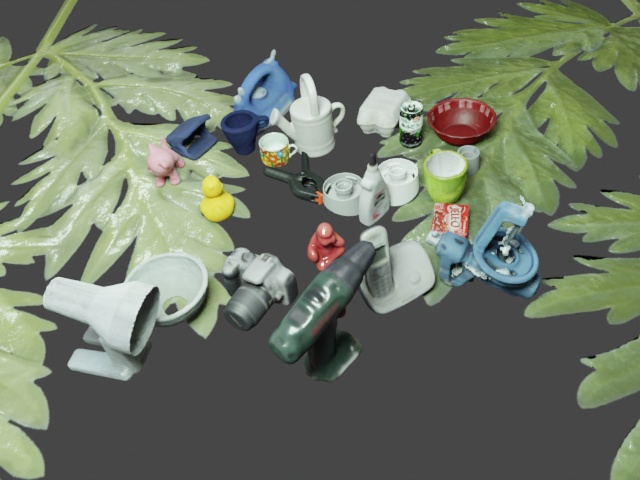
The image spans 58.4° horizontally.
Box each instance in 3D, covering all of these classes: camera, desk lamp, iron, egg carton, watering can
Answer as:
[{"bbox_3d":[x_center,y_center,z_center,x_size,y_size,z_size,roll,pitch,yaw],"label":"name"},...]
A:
[{"bbox_3d":[-0.133,0.091,1.074,0.142,0.101,0.137,20,53,24],"label":"camera"},{"bbox_3d":[-0.360,0.148,0.973,0.203,0.214,0.118,6,48,13],"label":"desk lamp"},{"bbox_3d":[-0.165,-0.373,1.481,0.118,0.142,0.259,17,52,22],"label":"iron"},{"bbox_3d":[0.161,-0.326,1.444,0.107,0.069,0.150,15,51,21],"label":"egg carton"},{"bbox_3d":[-0.028,-0.298,1.356,0.173,0.194,0.100,-32,51,-21],"label":"watering can"}]

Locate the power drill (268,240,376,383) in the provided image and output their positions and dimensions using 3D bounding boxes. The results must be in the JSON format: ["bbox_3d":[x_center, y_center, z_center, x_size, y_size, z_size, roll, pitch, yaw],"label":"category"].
[{"bbox_3d":[0.016,0.132,0.942,0.075,0.209,0.230,29,57,30],"label":"power drill"}]

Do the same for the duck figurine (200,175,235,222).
[{"bbox_3d":[-0.235,-0.099,1.273,0.077,0.086,0.104,-15,47,-6],"label":"duck figurine"}]

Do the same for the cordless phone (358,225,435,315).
[{"bbox_3d":[0.134,0.035,1.032,0.148,0.185,0.094,-28,50,-17],"label":"cordless phone"}]

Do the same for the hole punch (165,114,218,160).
[{"bbox_3d":[-0.330,-0.268,1.439,0.100,0.091,0.109,21,53,25],"label":"hole punch"}]

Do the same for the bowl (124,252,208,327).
[{"bbox_3d":[-0.288,0.107,1.097,0.167,0.075,0.167,-4,47,4],"label":"bowl"}]

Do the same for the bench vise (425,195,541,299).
[{"bbox_3d":[0.291,0.013,1.008,0.207,0.220,0.121,2,48,9],"label":"bench vise"}]

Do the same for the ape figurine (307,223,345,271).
[{"bbox_3d":[0.010,0.004,1.141,0.078,0.092,0.076,-7,47,1],"label":"ape figurine"}]

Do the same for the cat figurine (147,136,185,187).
[{"bbox_3d":[-0.372,-0.191,1.355,0.067,0.118,0.127,-7,47,2],"label":"cat figurine"}]

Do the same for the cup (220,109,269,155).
[{"bbox_3d":[-0.178,-0.262,1.411,0.118,0.095,0.091,-12,47,-4],"label":"cup"}]

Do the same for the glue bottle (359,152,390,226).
[{"bbox_3d":[0.110,-0.111,1.179,0.037,0.173,0.078,27,56,29],"label":"glue bottle"}]
